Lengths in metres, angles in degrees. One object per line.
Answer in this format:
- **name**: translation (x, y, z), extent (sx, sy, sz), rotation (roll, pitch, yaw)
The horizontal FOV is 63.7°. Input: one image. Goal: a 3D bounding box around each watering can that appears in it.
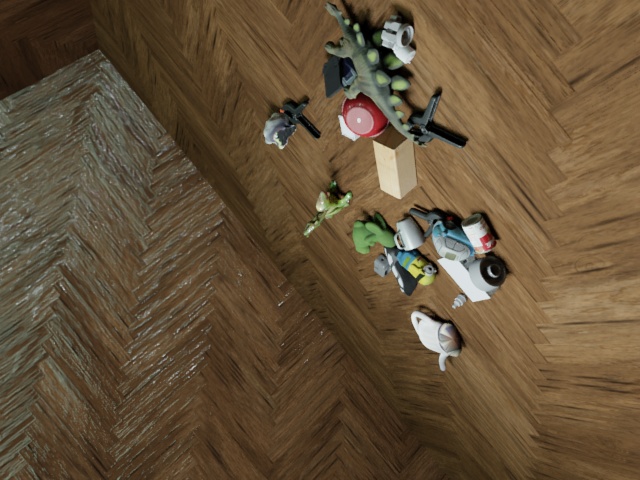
- **watering can**: translation (0.514, 0.441, 2.193), extent (0.344, 0.105, 0.224), rotation (58, 157, -16)

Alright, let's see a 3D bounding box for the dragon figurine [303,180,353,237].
- **dragon figurine**: translation (0.006, -0.108, 2.136), extent (0.123, 0.246, 0.402), rotation (41, 155, 10)

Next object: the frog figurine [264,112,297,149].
- **frog figurine**: translation (-0.190, -0.463, 2.117), extent (0.162, 0.123, 0.135), rotation (45, 127, 38)
